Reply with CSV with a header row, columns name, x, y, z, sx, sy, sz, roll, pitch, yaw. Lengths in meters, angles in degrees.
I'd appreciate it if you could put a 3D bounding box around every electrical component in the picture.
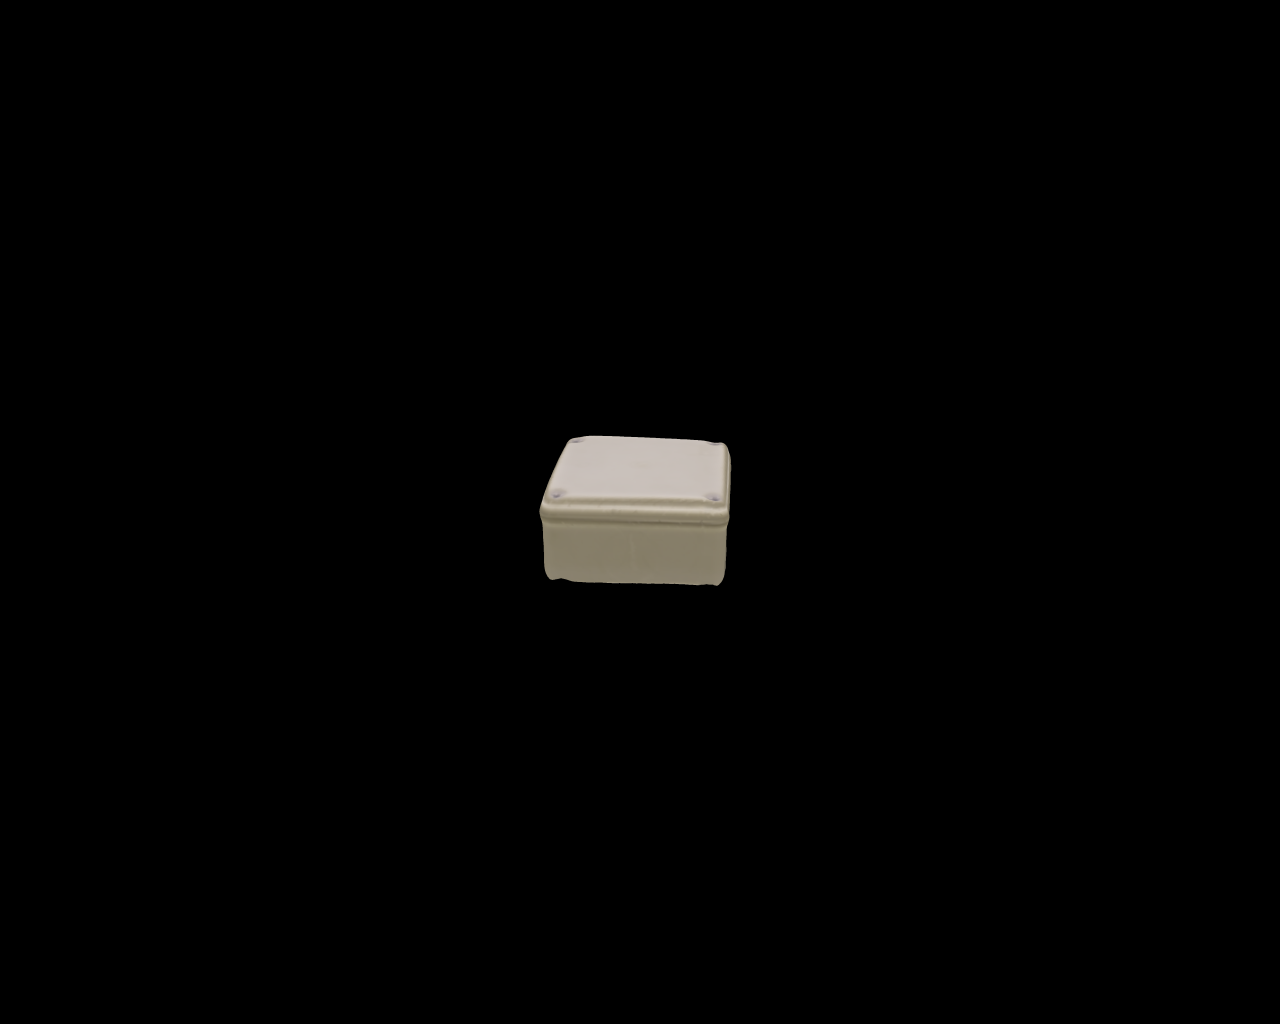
name,x,y,z,sx,sy,sz,roll,pitch,yaw
electrical component,0.001,-0.003,0.650,0.109,0.056,0.109,2,24,5
